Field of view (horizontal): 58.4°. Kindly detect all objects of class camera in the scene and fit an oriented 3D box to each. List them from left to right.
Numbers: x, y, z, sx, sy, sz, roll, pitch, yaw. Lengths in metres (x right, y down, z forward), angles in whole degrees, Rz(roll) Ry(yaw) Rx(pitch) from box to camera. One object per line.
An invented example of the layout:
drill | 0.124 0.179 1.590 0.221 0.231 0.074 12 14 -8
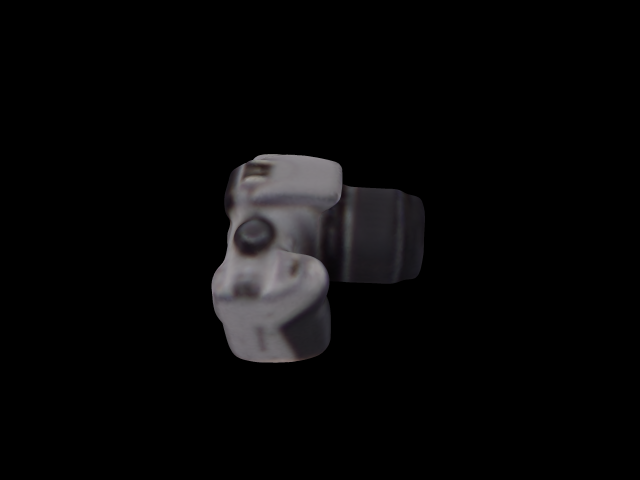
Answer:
camera | 0.004 0.001 0.400 0.136 0.101 0.143 2 50 2
